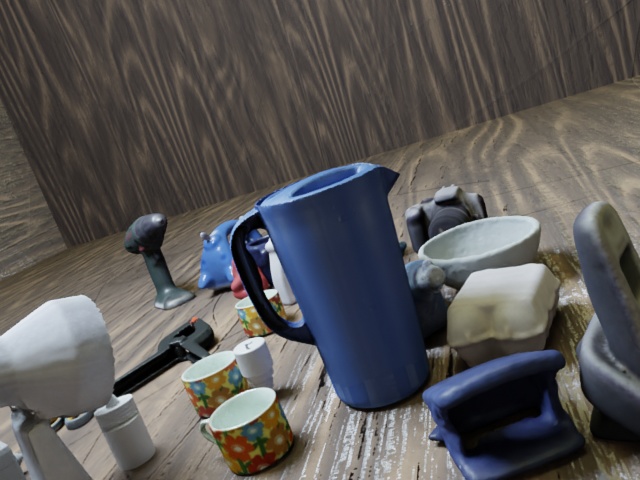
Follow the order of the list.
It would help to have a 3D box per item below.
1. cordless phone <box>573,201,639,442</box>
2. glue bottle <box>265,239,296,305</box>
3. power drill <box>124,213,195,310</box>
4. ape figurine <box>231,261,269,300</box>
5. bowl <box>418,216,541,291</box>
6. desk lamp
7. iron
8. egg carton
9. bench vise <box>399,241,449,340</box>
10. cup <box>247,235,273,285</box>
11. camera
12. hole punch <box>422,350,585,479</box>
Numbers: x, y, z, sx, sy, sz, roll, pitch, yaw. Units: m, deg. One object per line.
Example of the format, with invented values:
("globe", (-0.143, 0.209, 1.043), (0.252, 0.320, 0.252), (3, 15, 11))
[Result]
("cordless phone", (0.243, 0.047, 0.432), (0.093, 0.185, 0.148), (-8, 16, 38))
("glue bottle", (-0.063, 0.022, 1.006), (0.037, 0.173, 0.078), (-7, 17, 42))
("power drill", (-0.354, 0.043, 1.254), (0.076, 0.208, 0.228), (-27, 15, -33))
("ape figurine", (-0.141, 0.070, 1.103), (0.078, 0.092, 0.076), (-28, 16, -34))
("bowl", (0.226, 0.028, 0.793), (0.167, 0.075, 0.167), (-18, 13, 4))
("desk lamp", (-0.285, 0.182, 0.554), (0.117, 0.214, 0.204), (-5, 18, 45))
("iron", (-0.182, 0.015, 1.282), (0.118, 0.141, 0.259), (-13, 14, 23))
("egg carton", (0.201, 0.079, 0.625), (0.107, 0.069, 0.151), (-11, 15, 32))
("bench vise", (0.081, 0.013, 0.733), (0.206, 0.220, 0.122), (-6, 18, 44))
("cup", (-0.093, 0.044, 1.137), (0.091, 0.095, 0.117), (-18, 13, 2))
("camera", (0.215, -0.033, 1.008), (0.142, 0.101, 0.137), (-13, 14, 24))
("hole punch", (0.138, 0.127, 0.464), (0.108, 0.091, 0.101), (-19, 13, -3))
